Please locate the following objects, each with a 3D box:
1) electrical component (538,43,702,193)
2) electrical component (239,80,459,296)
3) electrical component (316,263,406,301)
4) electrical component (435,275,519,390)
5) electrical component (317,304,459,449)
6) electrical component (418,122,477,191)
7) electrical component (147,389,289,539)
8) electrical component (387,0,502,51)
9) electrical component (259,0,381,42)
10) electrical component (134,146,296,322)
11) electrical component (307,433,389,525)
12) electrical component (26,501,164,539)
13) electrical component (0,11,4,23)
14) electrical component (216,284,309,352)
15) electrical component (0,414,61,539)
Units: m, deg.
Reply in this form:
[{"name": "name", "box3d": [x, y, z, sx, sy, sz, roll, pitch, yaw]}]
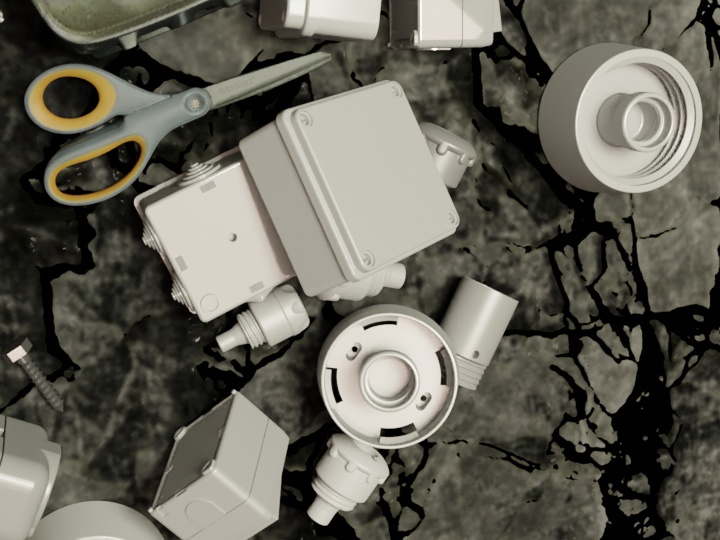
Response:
[{"name": "electrical component", "box3d": [0.187, -0.105, 0.754, 0.108, 0.060, 0.108, -3, 101, -16]}, {"name": "electrical component", "box3d": [-0.004, -0.053, 0.675, 0.109, 0.056, 0.108, -26, 93, -47]}, {"name": "electrical component", "box3d": [0.000, 0.000, 0.729, 0.062, 0.048, 0.048, 9, 98, -25]}, {"name": "electrical component", "box3d": [0.075, 0.049, 0.760, 0.043, 0.043, 0.081, 24, 93, -19]}, {"name": "electrical component", "box3d": [0.019, 0.073, 0.729, 0.099, 0.064, 0.099, 0, 92, 1]}, {"name": "electrical component", "box3d": [0.047, -0.066, 0.730, 0.048, 0.048, 0.062, 23, 101, -19]}, {"name": "electrical component", "box3d": [-0.087, 0.131, 0.705, 0.062, 0.096, 0.061, -37, 111, 24]}, {"name": "electrical component", "box3d": [0.055, -0.192, 0.698, 0.061, 0.062, 0.096, -4, 101, -16]}, {"name": "electrical component", "box3d": [-0.023, -0.200, 0.665, 0.057, 0.078, 0.113, 2, 100, -20]}, {"name": "electrical component", "box3d": [-0.086, -0.024, 0.696, 0.100, 0.048, 0.099, -28, 107, -10]}, {"name": "electrical component", "box3d": [-0.013, 0.149, 0.753, 0.048, 0.048, 0.062, 32, 97, -19]}, {"name": "electrical component", "box3d": [-0.176, 0.214, 0.708, 0.108, 0.060, 0.108, -3, 101, -16]}, {"name": "electrical component", "box3d": [-0.251, -0.150, 0.616, 0.096, 0.062, 0.061, -40, 108, -6]}, {"name": "electrical component", "box3d": [-0.067, 0.036, 0.720, 0.061, 0.035, 0.035, -27, 107, -7]}, {"name": "electrical component", "box3d": [-0.222, 0.126, 0.660, 0.059, 0.095, 0.053, 21, 94, -19]}]
